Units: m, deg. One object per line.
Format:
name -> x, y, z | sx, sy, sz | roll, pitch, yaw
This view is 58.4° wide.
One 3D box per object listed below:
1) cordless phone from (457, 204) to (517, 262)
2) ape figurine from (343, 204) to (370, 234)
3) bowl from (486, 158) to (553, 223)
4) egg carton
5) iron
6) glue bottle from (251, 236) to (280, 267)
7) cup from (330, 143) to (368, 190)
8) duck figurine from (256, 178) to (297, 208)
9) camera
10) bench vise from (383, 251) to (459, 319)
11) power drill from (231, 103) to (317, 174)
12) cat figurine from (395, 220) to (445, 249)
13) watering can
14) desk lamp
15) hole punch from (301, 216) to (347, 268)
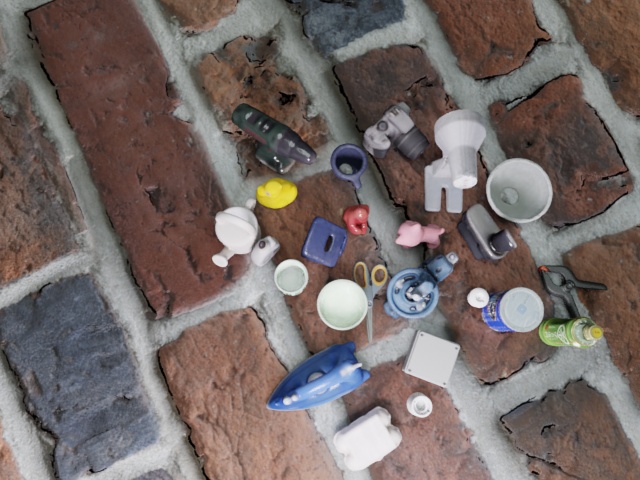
cordless phone -> 0.415, -0.026, 1.383 | 0.094, 0.185, 0.147 | -33, 84, -7
ape figurine -> 0.096, -0.058, 1.420 | 0.076, 0.092, 0.078 | 40, 82, 4
bowl -> 0.496, -0.119, 1.457 | 0.167, 0.074, 0.167 | 0, 81, -3
egg carton -> 0.113, 0.471, 1.351 | 0.150, 0.069, 0.107 | -32, 84, -7
iron -> -0.011, 0.337, 1.329 | 0.258, 0.141, 0.118 | -27, 83, -6
glue bottle -> -0.132, 0.020, 1.356 | 0.078, 0.173, 0.037 | -44, 85, -8
cup -> 0.074, -0.174, 1.435 | 0.092, 0.095, 0.118 | -21, 83, -5
duck figurine -> -0.109, -0.124, 1.423 | 0.104, 0.086, 0.077 | -7, 82, -4
camera -> 0.201, -0.262, 1.452 | 0.143, 0.101, 0.137 | -43, 85, -8
bench vise -> 0.238, 0.093, 1.339 | 0.121, 0.219, 0.207 | 31, 81, 3
power drill -> -0.105, -0.232, 1.378 | 0.229, 0.208, 0.076 | 35, 81, 3
cat figurine -> 0.243, -0.016, 1.407 | 0.128, 0.117, 0.067 | -3, 81, -3
watering can -> -0.196, -0.021, 1.348 | 0.101, 0.194, 0.173 | 3, 81, -2
desk lamp -> 0.329, -0.186, 1.389 | 0.118, 0.213, 0.203 | 2, 81, -2
hole punch -> 0.013, 0.005, 1.407 | 0.101, 0.091, 0.109 | 20, 81, 1
